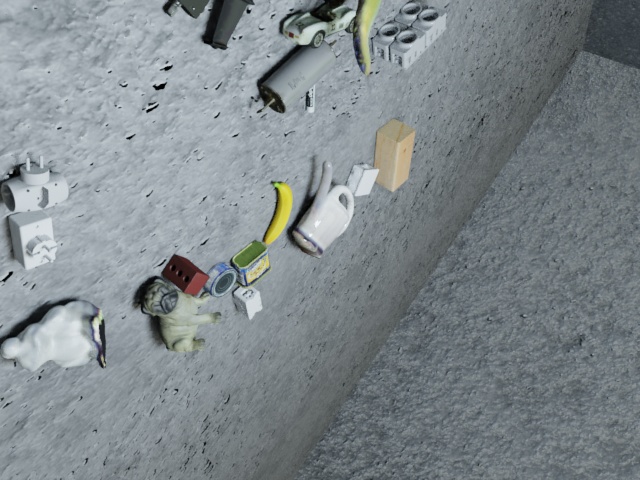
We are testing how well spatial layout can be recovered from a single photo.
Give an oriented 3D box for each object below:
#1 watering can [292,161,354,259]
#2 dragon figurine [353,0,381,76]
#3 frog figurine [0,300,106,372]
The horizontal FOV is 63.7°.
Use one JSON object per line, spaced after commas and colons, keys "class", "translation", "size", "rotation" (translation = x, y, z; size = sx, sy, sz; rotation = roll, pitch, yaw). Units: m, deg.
{"class": "watering can", "translation": [0.004, -0.073, 1.443], "size": [0.226, 0.105, 0.342], "rotation": [-52, 154, -9]}
{"class": "dragon figurine", "translation": [0.112, -0.537, 1.004], "size": [0.246, 0.122, 0.405], "rotation": [-25, 112, -46]}
{"class": "frog figurine", "translation": [-0.471, 0.176, 0.919], "size": [0.160, 0.125, 0.134], "rotation": [-4, 141, -15]}
